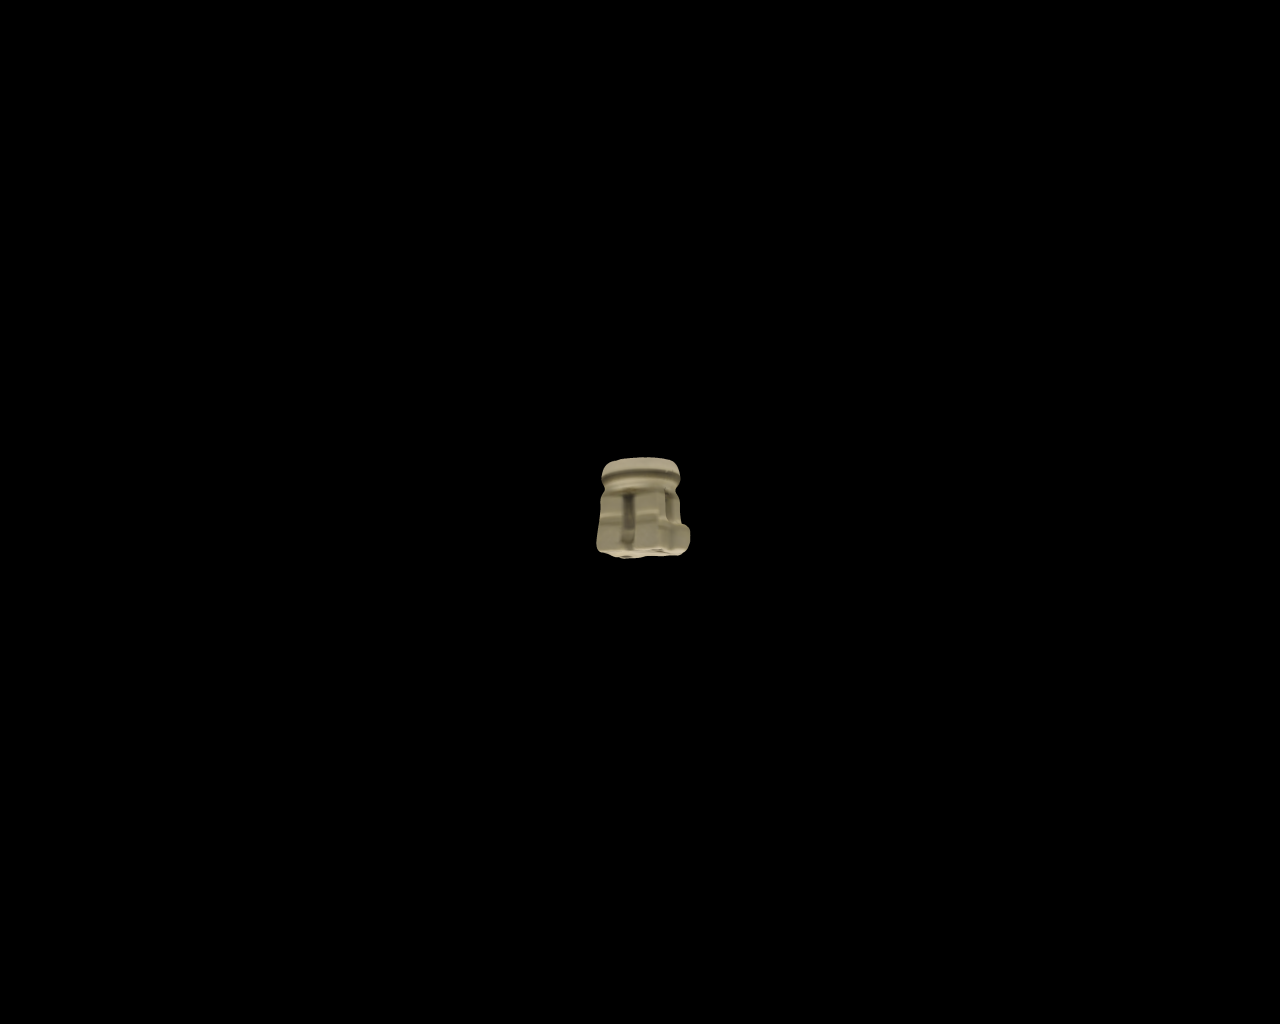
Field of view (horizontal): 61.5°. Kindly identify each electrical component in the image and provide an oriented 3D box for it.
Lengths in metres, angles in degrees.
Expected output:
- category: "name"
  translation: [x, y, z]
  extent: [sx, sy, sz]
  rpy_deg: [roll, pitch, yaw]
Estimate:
- category: "electrical component"
  translation: [0.001, -0.003, 0.650]
  extent: [0.066, 0.055, 0.048]
  rpy_deg: [-5, -11, 24]
